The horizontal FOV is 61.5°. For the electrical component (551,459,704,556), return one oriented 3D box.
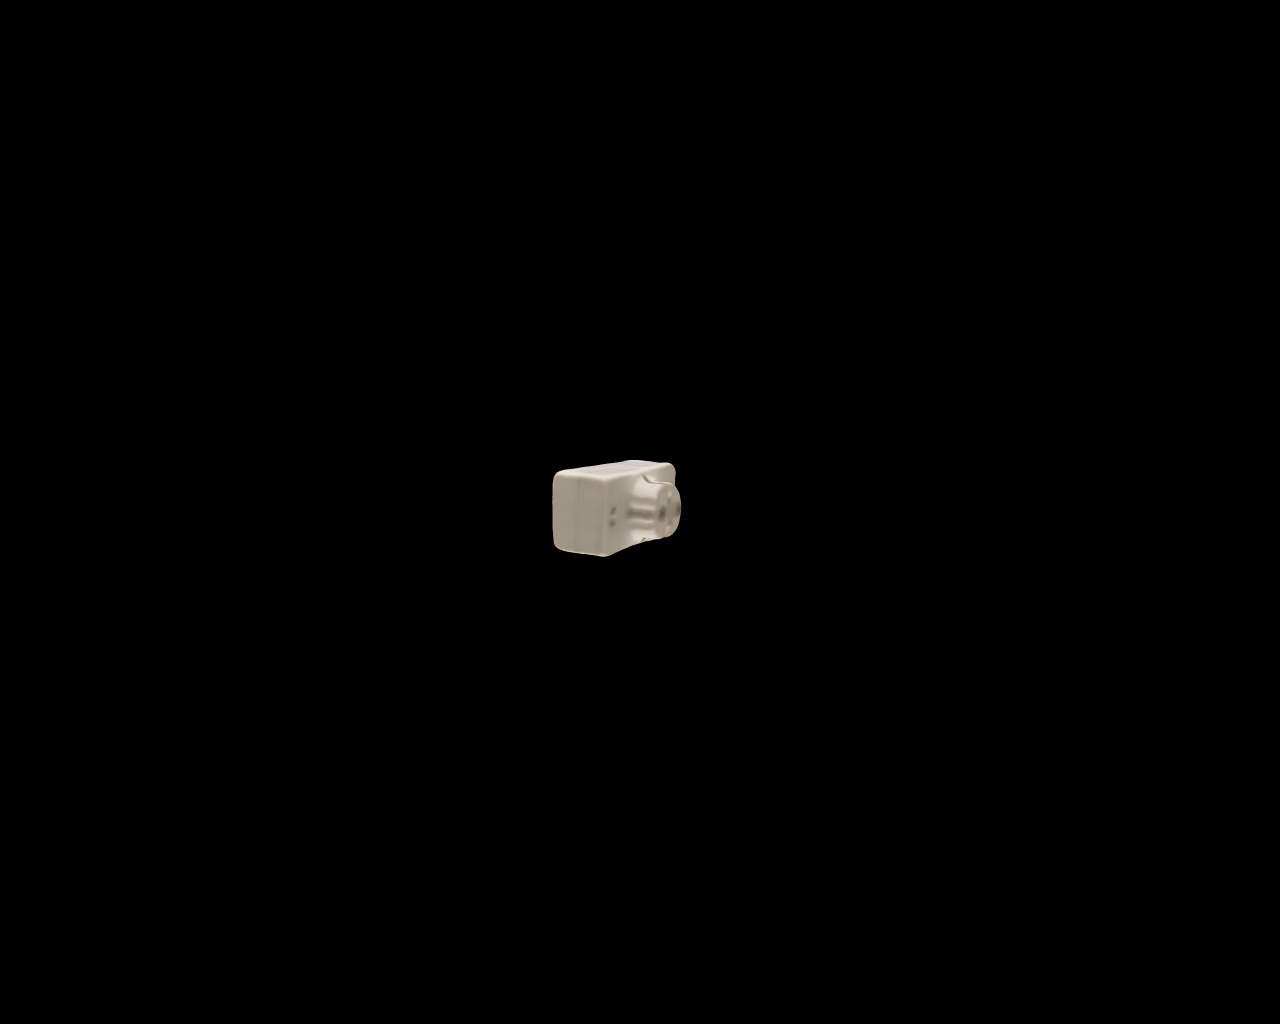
[{"bbox_3d":[0.001,-0.003,0.650,0.076,0.047,0.083,6,11,31],"label":"electrical component"}]
